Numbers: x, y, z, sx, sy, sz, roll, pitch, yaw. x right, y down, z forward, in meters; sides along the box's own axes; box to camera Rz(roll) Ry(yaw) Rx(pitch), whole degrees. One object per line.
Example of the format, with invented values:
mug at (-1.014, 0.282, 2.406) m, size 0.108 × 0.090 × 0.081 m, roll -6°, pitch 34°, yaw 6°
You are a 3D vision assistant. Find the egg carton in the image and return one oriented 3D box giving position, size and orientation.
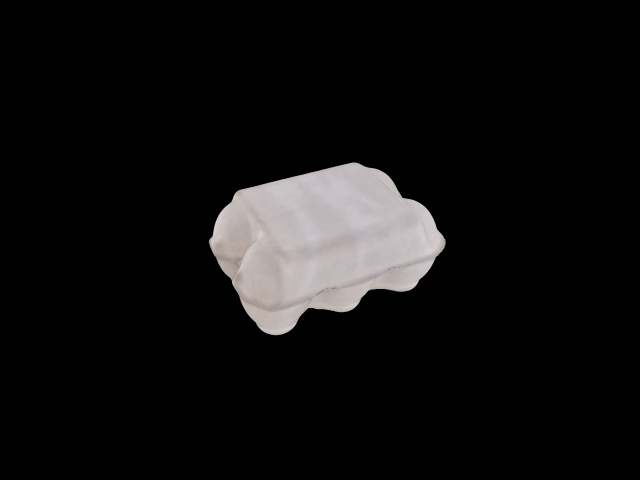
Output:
egg carton at (0.004, 0.001, 0.400) m, size 0.150 × 0.069 × 0.107 m, roll -17°, pitch 40°, yaw -22°
